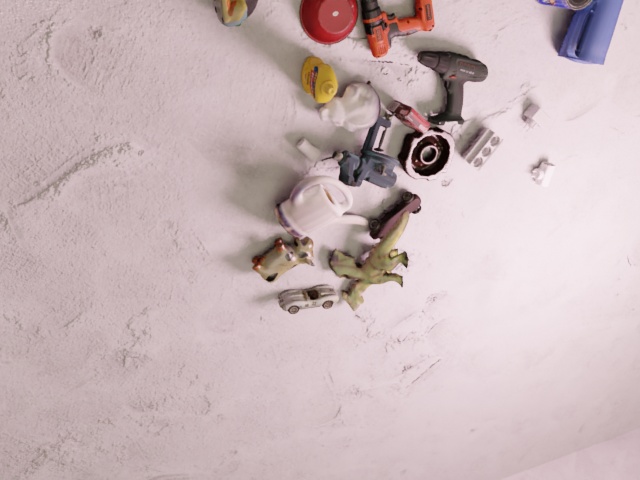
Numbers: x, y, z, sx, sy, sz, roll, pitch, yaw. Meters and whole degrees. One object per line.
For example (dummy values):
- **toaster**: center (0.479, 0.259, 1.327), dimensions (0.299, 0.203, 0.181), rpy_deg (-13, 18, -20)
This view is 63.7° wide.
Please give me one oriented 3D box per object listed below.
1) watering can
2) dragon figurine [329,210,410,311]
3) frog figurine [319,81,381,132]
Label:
- **watering can**: center (0.005, -0.077, 1.539), dimensions (0.223, 0.106, 0.342), rpy_deg (-27, 147, 14)
- **dragon figurine**: center (0.151, 0.071, 1.676), dimensions (0.243, 0.125, 0.401), rpy_deg (-2, 125, -7)
- **frog figurine**: center (0.081, -0.363, 1.415), dimensions (0.160, 0.125, 0.134), rpy_deg (-15, 142, -24)
